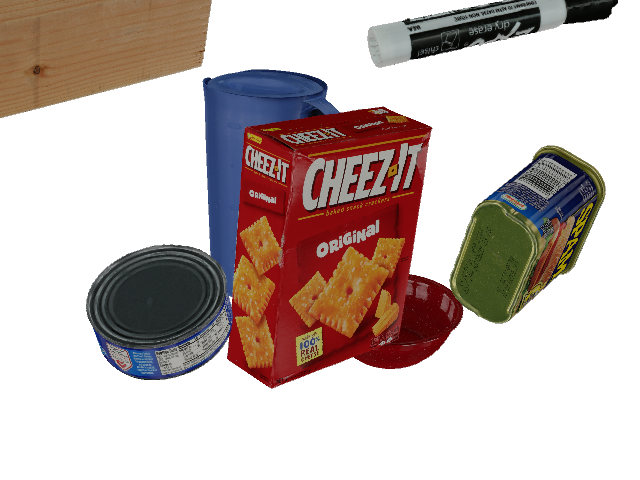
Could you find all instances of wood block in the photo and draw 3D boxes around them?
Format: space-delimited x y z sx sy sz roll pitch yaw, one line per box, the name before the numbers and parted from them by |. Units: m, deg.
wood block | -0.197 -0.173 0.840 0.205 0.091 0.090 -22 53 -35

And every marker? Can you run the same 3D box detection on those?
marker | 0.082 -0.102 0.498 0.121 0.020 0.020 -14 2 -10

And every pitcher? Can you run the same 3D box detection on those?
pitcher | -0.056 -0.058 1.165 0.145 0.243 0.149 0 21 -8

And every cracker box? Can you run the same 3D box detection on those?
cracker box | 0.008 0.003 0.922 0.163 0.214 0.072 -14 31 -41

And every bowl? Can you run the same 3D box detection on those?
bowl | 0.078 0.096 1.197 0.162 0.055 0.162 -1 27 0

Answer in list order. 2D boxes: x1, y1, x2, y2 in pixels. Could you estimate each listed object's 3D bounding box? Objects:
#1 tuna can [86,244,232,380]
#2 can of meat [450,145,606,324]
tuna can | -0.097 0.043 0.654 0.086 0.034 0.086 -5 43 4
can of meat | 0.140 -0.002 0.729 0.057 0.102 0.083 36 49 23
